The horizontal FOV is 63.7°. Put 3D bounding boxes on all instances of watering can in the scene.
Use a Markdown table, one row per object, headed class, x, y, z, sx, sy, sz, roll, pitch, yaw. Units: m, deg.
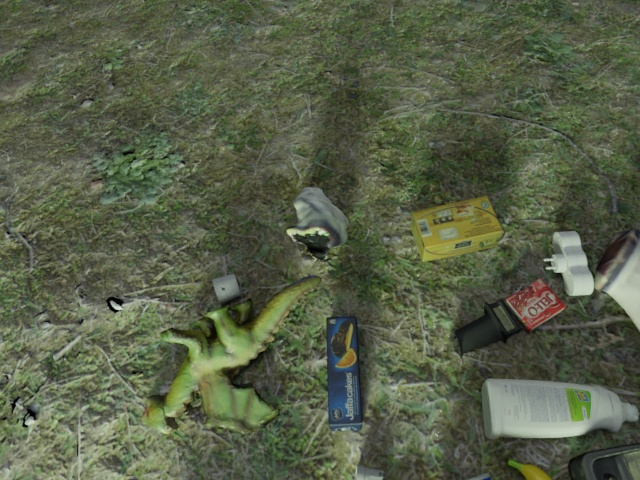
| class | x | y | z | sx | sy | sz | roll | pitch | yaw |
| --- | --- | --- | --- | --- | --- | --- | --- | --- | --- |
| watering can | 0.623 | 0.113 | 0.960 | 0.226 | 0.102 | 0.352 | 33 | 66 | 24 |

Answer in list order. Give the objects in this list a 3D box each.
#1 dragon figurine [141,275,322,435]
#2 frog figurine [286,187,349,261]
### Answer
| class | x | y | z | sx | sy | sz | roll | pitch | yaw |
| --- | --- | --- | --- | --- | --- | --- | --- | --- | --- |
| dragon figurine | -0.153 | 0.239 | 0.982 | 0.411 | 0.120 | 0.245 | -20 | 76 | -5 |
| frog figurine | 0.003 | -0.057 | 1.126 | 0.137 | 0.120 | 0.163 | 26 | 50 | -16 |
